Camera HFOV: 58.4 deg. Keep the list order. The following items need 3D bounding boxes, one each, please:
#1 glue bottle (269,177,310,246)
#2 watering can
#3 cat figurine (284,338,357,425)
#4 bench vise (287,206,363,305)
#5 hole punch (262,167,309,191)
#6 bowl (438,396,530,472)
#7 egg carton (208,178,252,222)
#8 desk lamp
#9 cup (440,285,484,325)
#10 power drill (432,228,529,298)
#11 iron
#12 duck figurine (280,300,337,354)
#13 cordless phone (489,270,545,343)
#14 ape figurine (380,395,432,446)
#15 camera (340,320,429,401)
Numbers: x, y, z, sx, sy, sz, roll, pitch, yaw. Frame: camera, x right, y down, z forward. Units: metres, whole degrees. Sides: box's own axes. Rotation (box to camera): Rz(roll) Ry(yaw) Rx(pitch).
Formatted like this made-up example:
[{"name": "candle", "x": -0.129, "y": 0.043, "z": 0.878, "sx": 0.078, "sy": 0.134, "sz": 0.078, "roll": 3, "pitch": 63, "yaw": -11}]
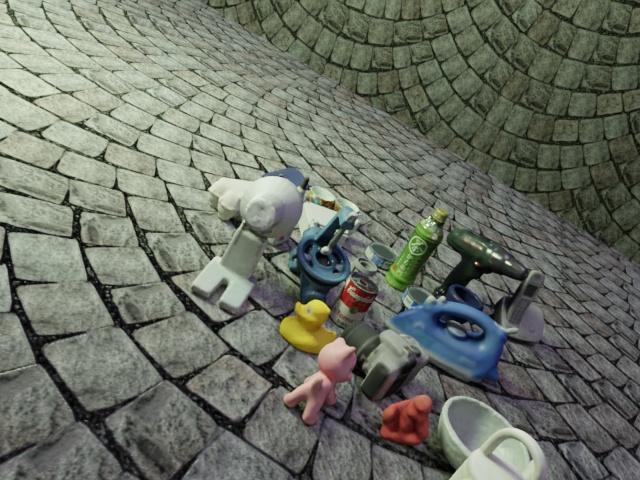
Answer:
[{"name": "glue bottle", "x": -0.065, "y": -0.068, "z": 1.290, "sx": 0.037, "sy": 0.173, "sz": 0.078, "roll": 34, "pitch": 26, "yaw": 12}, {"name": "watering can", "x": 0.251, "y": 0.347, "z": 0.816, "sx": 0.100, "sy": 0.194, "sz": 0.173, "roll": 43, "pitch": 28, "yaw": 27}, {"name": "cat figurine", "x": 0.013, "y": 0.212, "z": 0.911, "sx": 0.067, "sy": 0.117, "sz": 0.128, "roll": 35, "pitch": 26, "yaw": 14}, {"name": "bench vise", "x": 0.001, "y": 0.002, "z": 1.170, "sx": 0.122, "sy": 0.219, "sz": 0.206, "roll": 9, "pitch": 31, "yaw": -35}, {"name": "hole punch", "x": -0.095, "y": -0.137, "z": 1.483, "sx": 0.101, "sy": 0.091, "sz": 0.108, "roll": 5, "pitch": 34, "yaw": -41}, {"name": "bowl", "x": 0.261, "y": 0.350, "z": 0.961, "sx": 0.168, "sy": 0.074, "sz": 0.167, "roll": 23, "pitch": 26, "yaw": -12}, {"name": "egg carton", "x": -0.181, "y": -0.091, "z": 1.332, "sx": 0.151, "sy": 0.069, "sz": 0.107, "roll": 2, "pitch": 36, "yaw": -44}, {"name": "desk lamp", "x": -0.123, "y": -0.005, "z": 1.063, "sx": 0.118, "sy": 0.213, "sz": 0.203, "roll": 28, "pitch": 25, "yaw": -1}, {"name": "cup", "x": 0.325, "y": 0.174, "z": 1.333, "sx": 0.092, "sy": 0.095, "sz": 0.117, "roll": 16, "pitch": 28, "yaw": -25}, {"name": "power drill", "x": 0.380, "y": 0.087, "z": 1.420, "sx": 0.076, "sy": 0.208, "sz": 0.229, "roll": 4, "pitch": 35, "yaw": -42}, {"name": "iron", "x": 0.279, "y": 0.187, "z": 1.205, "sx": 0.258, "sy": 0.141, "sz": 0.119, "roll": 28, "pitch": 25, "yaw": -3}, {"name": "duck figurine", "x": -0.011, "y": 0.151, "z": 1.038, "sx": 0.104, "sy": 0.086, "sz": 0.077, "roll": 27, "pitch": 25, "yaw": -5}, {"name": "cordless phone", "x": 0.535, "y": 0.167, "z": 1.459, "sx": 0.148, "sy": 0.185, "sz": 0.094, "roll": 16, "pitch": 28, "yaw": -26}, {"name": "ape figurine", "x": 0.150, "y": 0.290, "z": 0.938, "sx": 0.077, "sy": 0.092, "sz": 0.076, "roll": 41, "pitch": 28, "yaw": 25}, {"name": "camera", "x": 0.114, "y": 0.203, "z": 1.054, "sx": 0.136, "sy": 0.100, "sz": 0.144, "roll": 43, "pitch": 28, "yaw": 27}]
